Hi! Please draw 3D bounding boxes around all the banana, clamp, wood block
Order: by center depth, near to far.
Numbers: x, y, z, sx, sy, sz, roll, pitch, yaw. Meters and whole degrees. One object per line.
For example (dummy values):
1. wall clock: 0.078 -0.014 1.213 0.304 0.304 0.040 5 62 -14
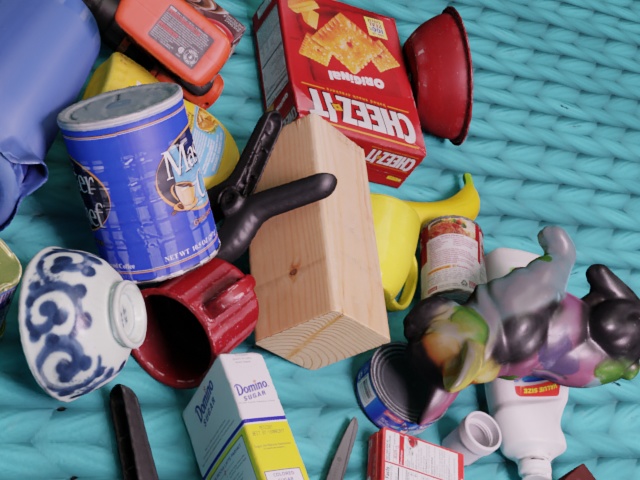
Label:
1. clamp: -0.130 0.213 0.796 0.210 0.036 0.164 40 43 -2
2. clamp: -0.073 -0.040 0.965 0.039 0.171 0.120 47 12 -44
3. wood block: -0.007 0.001 0.982 0.090 0.091 0.206 32 43 -46
4. banana: 0.113 -0.032 1.167 0.197 0.037 0.070 -10 44 -40

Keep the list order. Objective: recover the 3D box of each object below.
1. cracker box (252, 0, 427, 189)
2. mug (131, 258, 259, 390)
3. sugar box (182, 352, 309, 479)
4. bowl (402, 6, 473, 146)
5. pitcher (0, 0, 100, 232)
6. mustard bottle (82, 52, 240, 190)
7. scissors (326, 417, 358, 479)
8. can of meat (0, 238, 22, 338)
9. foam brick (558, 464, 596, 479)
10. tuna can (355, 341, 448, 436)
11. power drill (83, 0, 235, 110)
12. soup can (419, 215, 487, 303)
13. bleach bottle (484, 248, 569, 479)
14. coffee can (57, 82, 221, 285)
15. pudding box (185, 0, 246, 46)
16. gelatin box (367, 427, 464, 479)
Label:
1. cracker box: 0.020 -0.175 1.192 0.164 0.072 0.214 11 50 -27
2. mug: -0.097 0.060 0.891 0.093 0.117 0.081 52 39 -1
3. sugar box: -0.051 0.183 0.822 0.048 0.093 0.176 2 49 -31
4. bowl: 0.130 -0.188 1.237 0.055 0.162 0.162 -5 55 -8
5. pitcher: -0.288 -0.125 0.916 0.149 0.145 0.242 39 38 -20
6. mustard bottle: -0.135 -0.090 1.010 0.191 0.058 0.096 32 46 -29
7. scissors: 0.016 0.239 0.887 0.096 0.016 0.201 41 44 5
8. can of meat: -0.279 0.025 0.814 0.102 0.084 0.057 46 46 10
9. foam brick: 0.242 0.259 0.997 0.052 0.051 0.078 -24 71 -44
10. tuna can: 0.076 0.140 0.998 0.086 0.034 0.086 18 47 -21
11. power drill: -0.161 -0.197 1.019 0.184 0.188 0.057 36 86 -13
12. soup can: 0.137 0.034 1.101 0.068 0.069 0.102 21 47 -19
13. bleach bottle: 0.212 0.130 1.078 0.102 0.068 0.251 16 50 -18
14. coffee can: -0.147 -0.048 0.880 0.102 0.103 0.140 -36 122 -46
15. pudding box: -0.149 -0.234 1.151 0.113 0.039 0.090 37 44 -1
16. gelatin box: 0.084 0.215 0.944 0.089 0.030 0.073 22 47 -18
